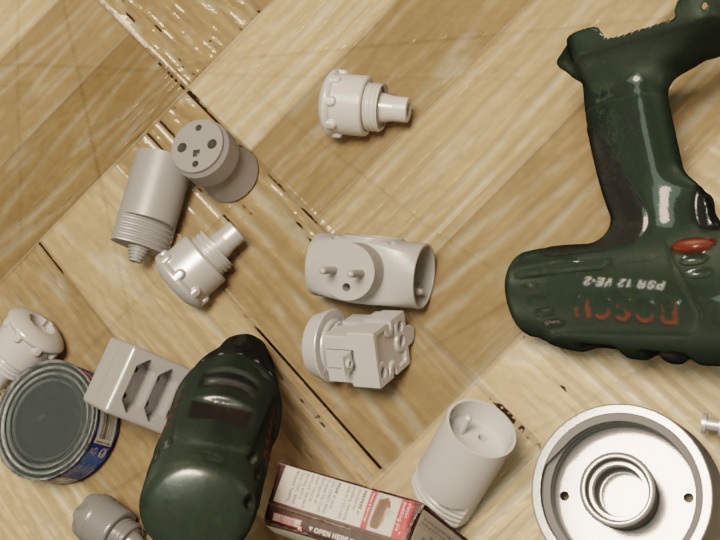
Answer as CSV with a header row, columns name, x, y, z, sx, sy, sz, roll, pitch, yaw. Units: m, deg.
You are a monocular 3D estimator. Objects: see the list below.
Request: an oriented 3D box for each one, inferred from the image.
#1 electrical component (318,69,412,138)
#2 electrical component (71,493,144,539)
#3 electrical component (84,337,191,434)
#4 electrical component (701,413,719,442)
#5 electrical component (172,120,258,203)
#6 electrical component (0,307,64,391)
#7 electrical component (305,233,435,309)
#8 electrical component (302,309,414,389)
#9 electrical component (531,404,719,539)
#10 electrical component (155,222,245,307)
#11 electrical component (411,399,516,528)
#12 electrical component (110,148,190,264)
name,x,y,z,sx,sy,sz,roll,pitch,yaw
electrical component,0.004,-0.115,0.754,0.062,0.048,0.048,7,75,16
electrical component,-0.163,0.177,0.725,0.061,0.035,0.035,26,83,24
electrical component,-0.154,0.079,0.742,0.077,0.066,0.047,10,74,53
electrical component,0.232,0.092,0.601,0.078,0.040,0.040,7,75,23
electrical component,-0.105,-0.079,0.776,0.045,0.055,0.045,-6,71,19
electrical component,-0.254,0.062,0.793,0.062,0.048,0.048,-48,63,9
electrical component,0.000,0.000,0.698,0.077,0.079,0.044,7,94,22
electrical component,-0.004,0.050,0.697,0.055,0.066,0.048,1,108,29
electrical component,0.149,0.127,0.609,0.108,0.060,0.108,-6,71,19
electrical component,-0.110,-0.008,0.762,0.062,0.048,0.048,-42,63,-5
electrical component,0.058,0.120,0.645,0.043,0.043,0.081,46,134,27
electrical component,-0.154,-0.044,0.790,0.043,0.043,0.081,8,76,23
